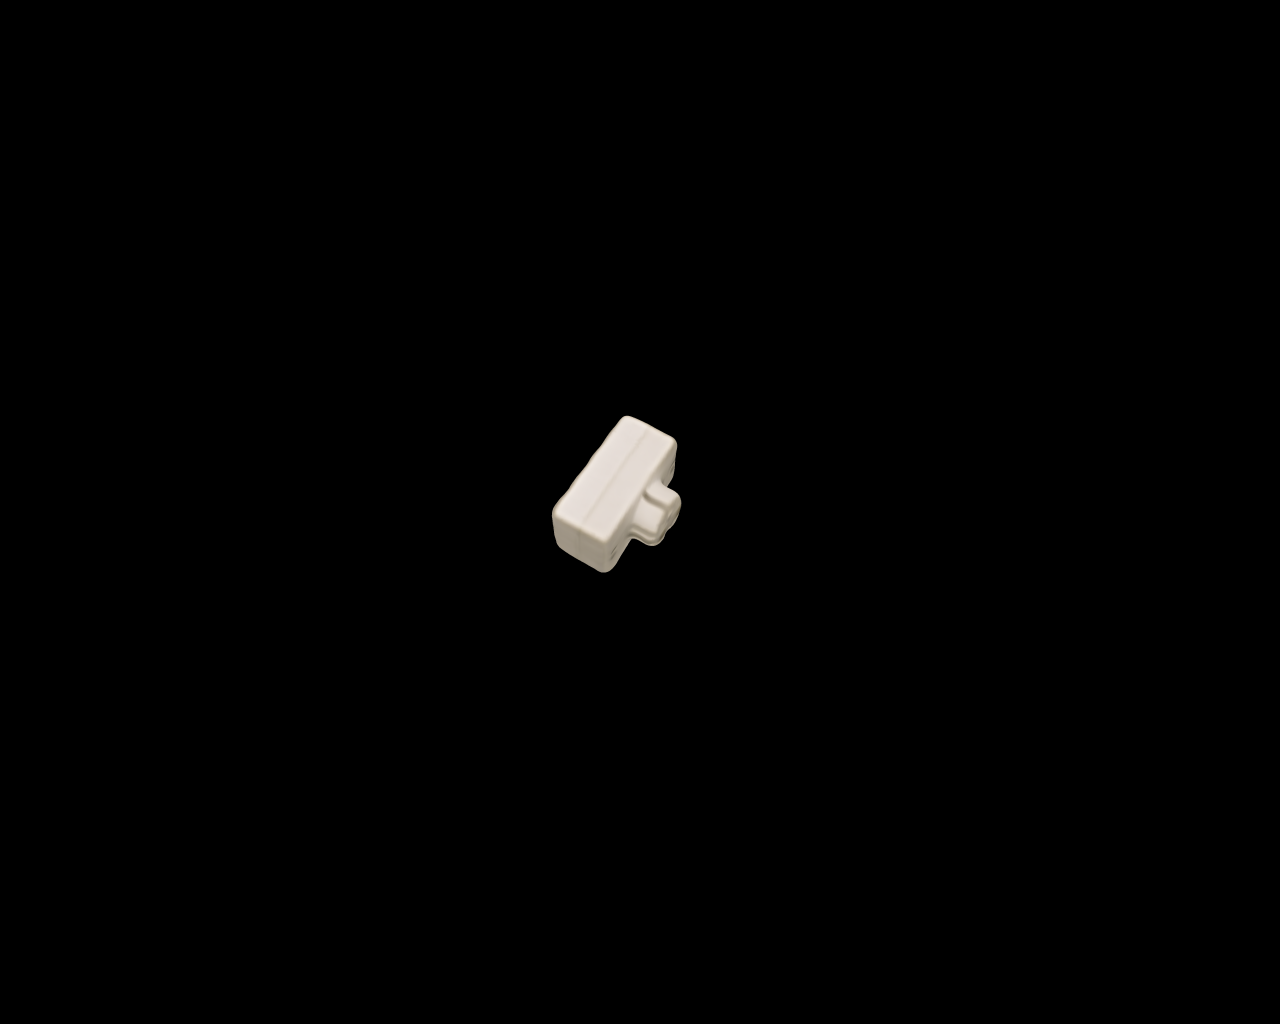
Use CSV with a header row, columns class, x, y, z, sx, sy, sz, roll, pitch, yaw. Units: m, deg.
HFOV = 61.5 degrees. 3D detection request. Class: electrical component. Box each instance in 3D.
class,x,y,z,sx,sy,sz,roll,pitch,yaw
electrical component,0.001,-0.003,0.650,0.076,0.083,0.047,29,-24,14
